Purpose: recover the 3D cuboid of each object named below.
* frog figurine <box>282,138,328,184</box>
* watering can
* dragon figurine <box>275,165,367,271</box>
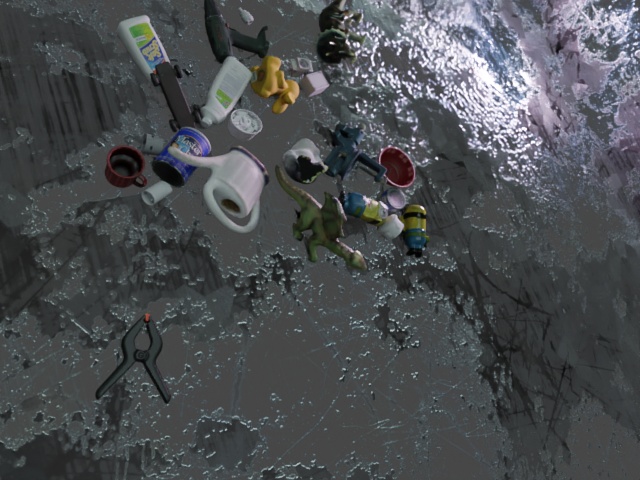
[{"bbox_3d":[-0.058,-0.257,1.648,0.137,0.120,0.163,1,34,-22],"label":"frog figurine"},{"bbox_3d":[-0.260,-0.179,1.431,0.341,0.103,0.229,55,44,-33],"label":"watering can"},{"bbox_3d":[0.005,-0.076,1.509,0.124,0.240,0.410,-31,90,-31],"label":"dragon figurine"}]
